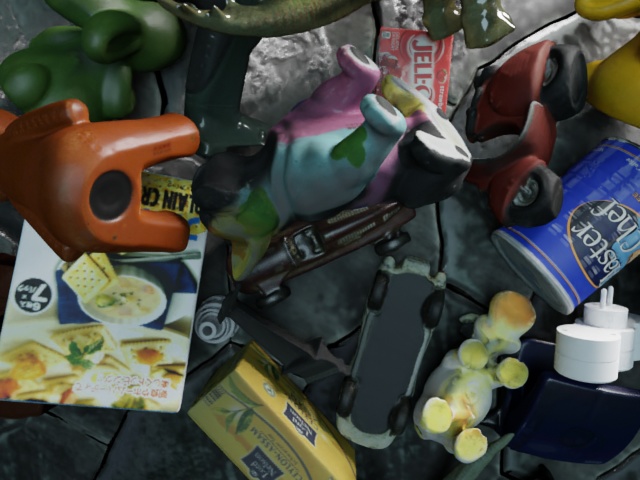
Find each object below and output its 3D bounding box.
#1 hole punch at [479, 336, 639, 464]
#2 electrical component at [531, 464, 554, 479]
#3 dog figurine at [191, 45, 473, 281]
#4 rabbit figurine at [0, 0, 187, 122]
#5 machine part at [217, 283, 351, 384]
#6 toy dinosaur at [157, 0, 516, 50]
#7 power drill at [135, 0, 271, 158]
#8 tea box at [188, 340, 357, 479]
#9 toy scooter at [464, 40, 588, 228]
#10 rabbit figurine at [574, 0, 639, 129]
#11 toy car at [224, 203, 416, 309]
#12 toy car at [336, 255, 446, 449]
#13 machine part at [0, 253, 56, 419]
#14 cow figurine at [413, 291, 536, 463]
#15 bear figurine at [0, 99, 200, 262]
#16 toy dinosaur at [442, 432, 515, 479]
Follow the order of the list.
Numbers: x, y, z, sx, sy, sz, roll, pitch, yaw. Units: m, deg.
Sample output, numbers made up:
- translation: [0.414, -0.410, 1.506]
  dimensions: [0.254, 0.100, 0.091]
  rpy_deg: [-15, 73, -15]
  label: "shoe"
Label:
- translation: [0.247, 0.170, 0.536]
  dimensions: [0.142, 0.092, 0.115]
  rpy_deg: [10, 99, -3]
  label: "hole punch"
- translation: [0.205, 0.294, 0.554]
  dimensions: [0.119, 0.075, 0.047]
  rpy_deg: [-31, 94, 6]
  label: "electrical component"
- translation: [0.000, -0.048, 0.475]
  dimensions: [0.219, 0.191, 0.108]
  rpy_deg: [-40, 49, 30]
  label: "dog figurine"
- translation: [-0.205, -0.174, 0.498]
  dimensions: [0.170, 0.159, 0.121]
  rpy_deg: [-42, 83, -11]
  label: "rabbit figurine"
- translation: [-0.040, 0.099, 0.532]
  dimensions: [0.139, 0.084, 0.039]
  rpy_deg: [40, 59, -15]
  label: "machine part"
- translation: [0.099, -0.261, 0.435]
  dimensions: [0.471, 0.105, 0.198]
  rpy_deg: [-42, 120, -14]
  label: "toy dinosaur"
- translation: [-0.054, -0.177, 0.471]
  dimensions: [0.232, 0.086, 0.207]
  rpy_deg: [-9, 132, -29]
  label: "power drill"
- translation: [-0.042, 0.193, 0.538]
  dimensions: [0.068, 0.098, 0.169]
  rpy_deg: [-41, 95, 5]
  label: "tea box"
- translation: [0.169, -0.101, 0.512]
  dimensions: [0.135, 0.075, 0.184]
  rpy_deg: [7, 75, 42]
  label: "toy scooter"
- translation: [0.319, -0.190, 0.478]
  dimensions: [0.163, 0.122, 0.173]
  rpy_deg: [46, 136, 34]
  label: "rabbit figurine"
- translation: [-0.001, -0.002, 0.544]
  dimensions: [0.202, 0.053, 0.089]
  rpy_deg: [-23, 91, 4]
  label: "toy car"
- translation: [0.071, 0.114, 0.551]
  dimensions: [0.074, 0.056, 0.201]
  rpy_deg: [17, 94, 6]
  label: "toy car"
- translation: [-0.320, 0.098, 0.557]
  dimensions: [0.179, 0.056, 0.179]
  rpy_deg: [0, 95, 2]
  label: "machine part"
- translation: [0.154, 0.130, 0.540]
  dimensions: [0.068, 0.098, 0.167]
  rpy_deg: [35, 76, 4]
  label: "cow figurine"
- translation: [-0.212, -0.056, 0.427]
  dimensions: [0.196, 0.132, 0.120]
  rpy_deg: [17, 108, 30]
  label: "bear figurine"
- translation: [0.049, 0.358, 0.537]
  dimensions: [0.405, 0.192, 0.131]
  rpy_deg: [-33, 57, -10]
  label: "toy dinosaur"
